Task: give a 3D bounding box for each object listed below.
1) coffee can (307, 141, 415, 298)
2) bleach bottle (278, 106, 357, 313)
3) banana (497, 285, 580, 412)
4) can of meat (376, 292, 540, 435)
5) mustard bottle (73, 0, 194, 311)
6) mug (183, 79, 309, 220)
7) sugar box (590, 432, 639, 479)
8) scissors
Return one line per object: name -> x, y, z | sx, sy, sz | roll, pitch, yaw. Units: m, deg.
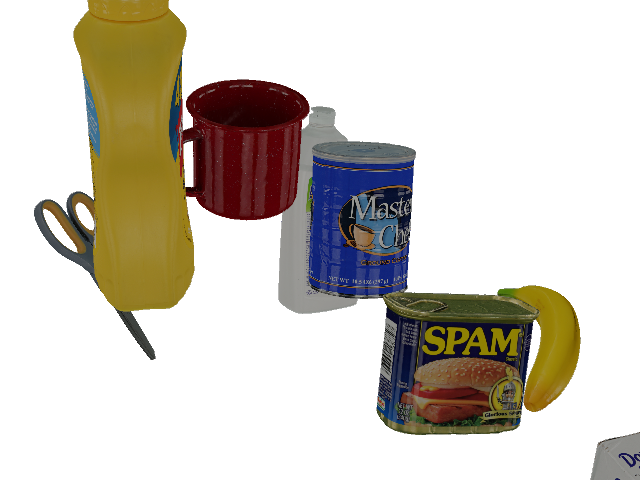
coffee can -> 0.040, -0.023, 1.069 | 0.103, 0.140, 0.103 | 2, 13, -1
bleach bottle -> 0.002, -0.039, 1.315 | 0.102, 0.251, 0.068 | -8, 22, -31
banana -> 0.220, 0.096, 1.040 | 0.070, 0.037, 0.197 | -29, 23, 16
can of meat -> 0.090, 0.082, 0.717 | 0.102, 0.084, 0.057 | 3, 10, -17
mustard bottle -> -0.100, -0.064, 0.574 | 0.058, 0.192, 0.096 | -2, 31, -7
mug -> -0.067, -0.065, 0.815 | 0.117, 0.081, 0.093 | -18, 37, -32
sugar box -> 0.188, 0.179, 0.501 | 0.048, 0.093, 0.176 | -9, 29, -21
scissors -> -0.227, 0.028, 1.141 | 0.016, 0.201, 0.096 | -27, 22, 30
